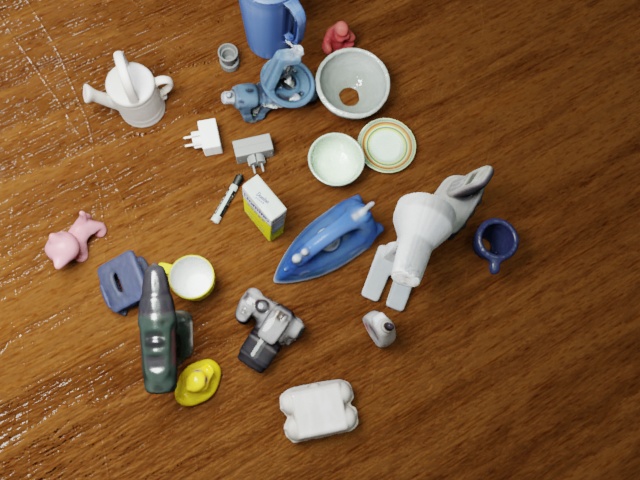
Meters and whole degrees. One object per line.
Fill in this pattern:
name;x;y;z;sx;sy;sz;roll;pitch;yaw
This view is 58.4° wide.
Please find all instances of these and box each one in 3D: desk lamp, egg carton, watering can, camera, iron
desk lamp;0.178;0.027;1.146;0.118;0.213;0.203;21;78;1
egg carton;-0.002;0.339;1.143;0.150;0.069;0.107;-11;79;-6
watering can;-0.397;-0.313;1.186;0.173;0.194;0.101;-36;83;-10
camera;-0.119;0.186;1.150;0.143;0.101;0.137;33;78;3
iron;0.011;0.004;1.176;0.258;0.141;0.118;-36;83;-10

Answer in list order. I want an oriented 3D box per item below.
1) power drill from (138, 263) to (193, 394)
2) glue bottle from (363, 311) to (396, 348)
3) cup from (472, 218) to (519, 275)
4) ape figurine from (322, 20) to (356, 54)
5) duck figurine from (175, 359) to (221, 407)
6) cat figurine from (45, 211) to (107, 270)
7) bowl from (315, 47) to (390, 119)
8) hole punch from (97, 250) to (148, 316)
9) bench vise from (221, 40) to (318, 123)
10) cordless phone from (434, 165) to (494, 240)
power drill;-0.295;0.172;1.086;0.075;0.208;0.230;-4;79;-4
glue bottle;0.124;0.174;1.132;0.037;0.173;0.078;-33;82;-9
cup;0.363;0.020;1.221;0.091;0.095;0.118;6;78;-2
ape figurine;0.043;-0.462;1.300;0.078;0.092;0.076;-5;79;-5
duck figurine;-0.244;0.282;1.129;0.077;0.086;0.105;44;79;6
cat figurine;-0.502;-0.002;1.154;0.067;0.117;0.128;28;78;3
bowl;0.070;-0.339;1.285;0.167;0.074;0.167;1;78;-4
hole punch;-0.393;0.088;1.157;0.101;0.091;0.108;-24;81;-8
bench vise;-0.097;-0.320;1.196;0.207;0.219;0.121;-33;82;-10
cordless phone;0.290;-0.083;1.191;0.094;0.185;0.148;31;78;3
